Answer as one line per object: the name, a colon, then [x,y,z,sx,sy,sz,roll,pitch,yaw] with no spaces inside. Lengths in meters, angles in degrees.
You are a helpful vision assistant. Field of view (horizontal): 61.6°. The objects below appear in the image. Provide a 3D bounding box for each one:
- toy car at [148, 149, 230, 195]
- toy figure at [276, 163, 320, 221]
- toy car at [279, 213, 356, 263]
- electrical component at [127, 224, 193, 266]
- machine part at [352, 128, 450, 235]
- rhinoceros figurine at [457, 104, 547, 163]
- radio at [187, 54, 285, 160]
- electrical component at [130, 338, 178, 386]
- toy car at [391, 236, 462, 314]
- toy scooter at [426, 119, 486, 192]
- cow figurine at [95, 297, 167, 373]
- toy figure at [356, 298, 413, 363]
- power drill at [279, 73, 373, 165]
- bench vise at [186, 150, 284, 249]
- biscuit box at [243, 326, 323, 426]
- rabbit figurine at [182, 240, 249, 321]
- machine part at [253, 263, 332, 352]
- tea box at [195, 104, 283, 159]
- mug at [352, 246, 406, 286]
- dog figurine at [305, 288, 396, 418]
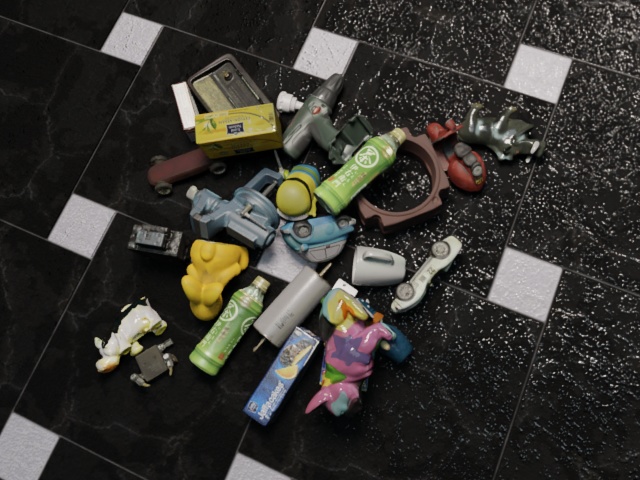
toy car: [-0.300,-0.171,1.236,0.202,0.053,0.089,-20,64,4]
toy figure: [-0.045,-0.110,1.142,0.082,0.089,0.180,-8,33,22]
toy car: [-0.002,-0.003,1.150,0.162,0.109,0.102,-10,100,-9]
electrical component: [-0.340,0.010,1.151,0.115,0.134,0.058,7,76,9]
machine part: [0.163,-0.128,1.168,0.201,0.087,0.201,-20,74,-2]
rhinoceros figurine: [0.399,-0.230,1.179,0.190,0.073,0.112,16,76,9]
radio: [-0.192,-0.313,1.252,0.131,0.073,0.230,-37,76,-2]
electrical component: [-0.349,0.263,1.131,0.102,0.045,0.078,-26,76,-2]
toy car: [0.218,0.075,1.114,0.056,0.073,0.202,39,82,14]
toy scooter: [0.293,-0.189,1.146,0.075,0.135,0.184,-33,76,-5]
cow figurine: [-0.418,0.200,1.142,0.167,0.068,0.098,-41,70,-9]
toy figure: [0.121,0.184,1.101,0.154,0.064,0.058,44,90,13]
power drill: [0.021,-0.261,1.183,0.232,0.085,0.208,-49,49,-2]
bench vise: [-0.164,-0.085,1.172,0.224,0.128,0.240,23,55,24]
biscuit box: [-0.073,0.274,1.086,0.059,0.062,0.202,31,85,14]
rabbit figurine: [-0.225,0.090,1.126,0.122,0.162,0.173,13,94,-4]
machine part: [-0.057,0.138,1.120,0.079,0.079,0.243,41,81,13]
tea box: [-0.170,-0.229,1.143,0.170,0.098,0.068,-9,77,5]
mug: [0.125,0.051,1.118,0.107,0.109,0.081,6,56,-3]
dog figurine: [0.033,0.224,1.019,0.192,0.108,0.219,40,88,10]
